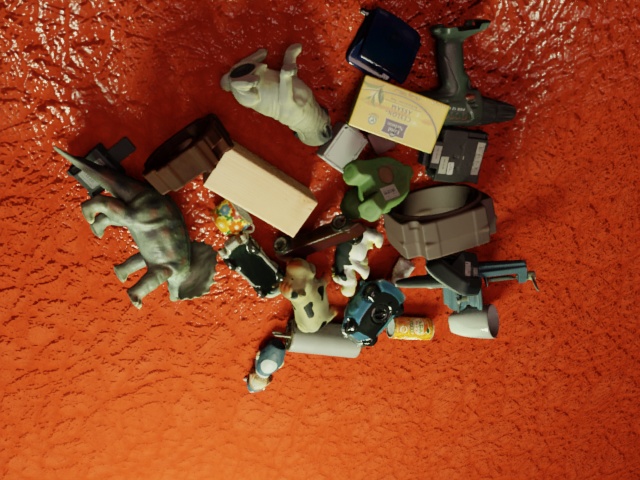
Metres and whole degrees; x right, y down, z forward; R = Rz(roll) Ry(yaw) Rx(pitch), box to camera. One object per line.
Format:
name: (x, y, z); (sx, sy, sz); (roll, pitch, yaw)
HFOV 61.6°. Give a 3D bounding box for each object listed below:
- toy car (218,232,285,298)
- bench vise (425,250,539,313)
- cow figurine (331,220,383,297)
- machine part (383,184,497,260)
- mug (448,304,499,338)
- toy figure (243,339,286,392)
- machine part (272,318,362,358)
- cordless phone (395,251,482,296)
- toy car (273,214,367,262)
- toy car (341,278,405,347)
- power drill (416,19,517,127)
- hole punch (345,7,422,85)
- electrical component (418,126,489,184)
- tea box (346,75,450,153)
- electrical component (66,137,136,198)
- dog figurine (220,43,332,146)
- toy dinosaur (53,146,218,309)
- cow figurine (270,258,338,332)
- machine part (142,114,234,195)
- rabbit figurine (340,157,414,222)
toy car: (-0.136, 0.056, 1.127); (0.073, 0.056, 0.201); (-36, 133, 3)
bench vise: (0.365, 0.074, 1.224); (0.241, 0.129, 0.223); (-6, 124, 11)
cow figurine: (0.064, 0.042, 1.181); (0.098, 0.068, 0.167); (19, 105, -14)
machine part: (0.241, -0.045, 1.108); (0.201, 0.202, 0.087); (-16, 112, -5)
mug: (0.374, 0.191, 1.309); (0.107, 0.109, 0.080); (-7, 107, 33)
toy figure: (-0.132, 0.302, 1.261); (0.064, 0.058, 0.154); (34, 108, 16)
machine part: (0.008, 0.228, 1.247); (0.243, 0.079, 0.079); (8, 111, -17)
cordless phone: (0.230, 0.078, 1.113); (0.184, 0.146, 0.088); (-8, 82, 29)
toy car: (-0.002, -0.003, 1.117); (0.202, 0.053, 0.089); (-22, 147, 21)
toy car: (0.109, 0.157, 1.222); (0.109, 0.103, 0.161); (35, 92, -26)
power drill: (0.290, -0.327, 1.070); (0.232, 0.086, 0.207); (-8, 123, -7)
hole punch: (0.124, -0.360, 1.006); (0.142, 0.092, 0.115); (25, 102, -18)
electrical component: (0.278, -0.182, 1.137); (0.134, 0.058, 0.114); (5, 110, -15)
tea box: (0.144, -0.238, 1.015); (0.170, 0.068, 0.098); (16, 105, -8)
electrical component: (-0.400, -0.140, 1.004); (0.119, 0.048, 0.074); (-32, 118, 4)
dog figurine: (-0.077, -0.248, 1.012); (0.173, 0.121, 0.190); (1, 138, 22)
toy dinosaur: (-0.319, -0.019, 1.018); (0.192, 0.131, 0.404); (-29, 122, -23)
cow figurine: (-0.034, 0.118, 1.145); (0.127, 0.086, 0.194); (-46, 138, -38)
machine part: (-0.239, -0.155, 0.969); (0.179, 0.179, 0.056); (-34, 120, 3)
rabbit figurine: (0.103, -0.104, 1.095); (0.159, 0.170, 0.121); (-32, 88, -29)
